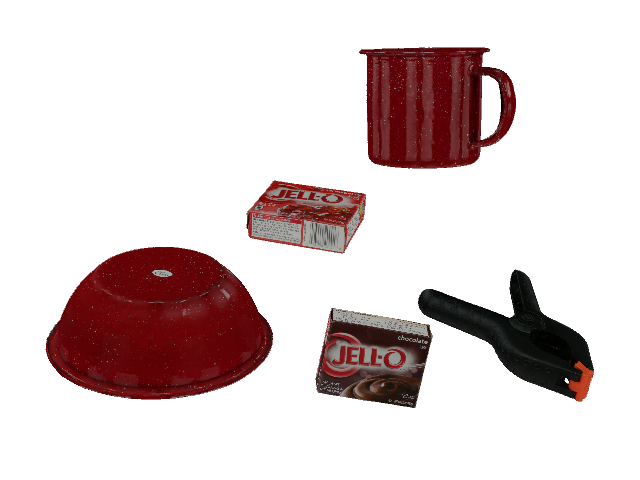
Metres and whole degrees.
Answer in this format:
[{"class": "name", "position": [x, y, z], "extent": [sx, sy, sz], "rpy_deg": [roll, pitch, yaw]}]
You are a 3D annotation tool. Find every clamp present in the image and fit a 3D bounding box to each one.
[{"class": "clamp", "position": [0.182, 0.077, 0.936], "extent": [0.120, 0.039, 0.172], "rpy_deg": [-22, 42, -32]}]

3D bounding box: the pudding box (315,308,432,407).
[{"class": "pudding box", "position": [0.058, 0.128, 1.161], "extent": [0.113, 0.090, 0.039], "rpy_deg": [9, 23, -4]}]

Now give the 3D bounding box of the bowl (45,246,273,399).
[{"class": "bowl", "position": [-0.113, 0.048, 0.757], "extent": [0.162, 0.055, 0.162], "rpy_deg": [2, 24, -1]}]

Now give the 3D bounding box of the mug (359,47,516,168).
[{"class": "mug", "position": [0.085, -0.095, 0.760], "extent": [0.117, 0.081, 0.093], "rpy_deg": [6, 13, 33]}]

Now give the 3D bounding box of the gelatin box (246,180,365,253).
[{"class": "gelatin box", "position": [-0.012, -0.023, 0.936], "extent": [0.089, 0.030, 0.073], "rpy_deg": [10, 26, 13]}]
